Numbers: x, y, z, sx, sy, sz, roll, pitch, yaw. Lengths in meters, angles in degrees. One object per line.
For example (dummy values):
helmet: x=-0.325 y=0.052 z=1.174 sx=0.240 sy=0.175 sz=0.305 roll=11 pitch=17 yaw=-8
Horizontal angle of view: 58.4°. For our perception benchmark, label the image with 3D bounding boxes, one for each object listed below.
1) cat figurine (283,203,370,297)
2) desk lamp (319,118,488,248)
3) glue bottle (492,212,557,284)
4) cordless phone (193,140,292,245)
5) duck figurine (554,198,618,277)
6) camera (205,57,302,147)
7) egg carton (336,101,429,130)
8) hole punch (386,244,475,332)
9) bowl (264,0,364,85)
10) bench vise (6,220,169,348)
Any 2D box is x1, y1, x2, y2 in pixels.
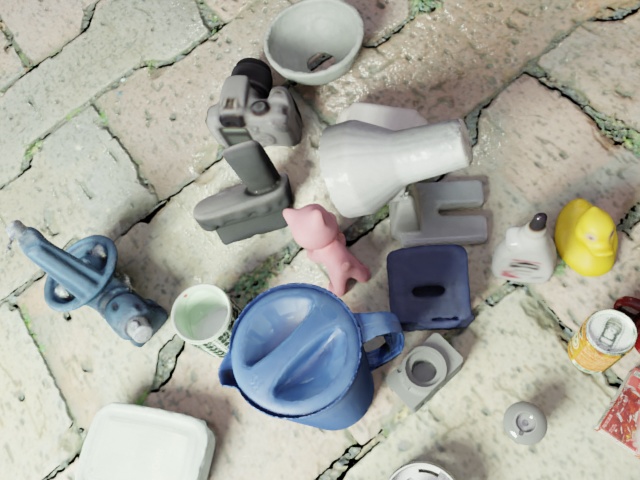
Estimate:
cat figurine: x=0.007 y=0.003 z=0.782 sx=0.067 sy=0.118 sz=0.127 roll=-35 pitch=64 yaw=-5
desk lamp: x=0.115 y=-0.077 z=0.741 sx=0.203 sy=0.214 sz=0.118 roll=-4 pitch=66 yaw=10
glue bottle: x=0.254 y=0.007 z=0.697 sx=0.078 sy=0.173 sz=0.037 roll=4 pitch=67 yaw=14
cordless phone: x=-0.122 y=-0.078 z=0.807 sx=0.147 sy=0.185 sz=0.094 roll=-21 pitch=64 yaw=2
duck figurine: x=0.347 y=-0.013 z=0.735 sx=0.077 sy=0.086 sz=0.104 roll=-11 pitch=65 yaw=7
camera: x=-0.103 y=-0.227 z=0.915 sx=0.143 sy=0.101 sz=0.137 roll=1 pitch=67 yaw=13
egg carton: x=0.090 y=-0.148 z=0.857 sx=0.150 sy=0.069 sz=0.107 roll=12 pitch=70 yaw=16
hole punch: x=0.143 y=0.064 z=0.741 sx=0.108 sy=0.091 sz=0.101 roll=-6 pitch=66 yaw=10
bowl: x=-0.004 y=-0.315 z=0.948 sx=0.167 sy=0.075 sz=0.167 roll=-4 pitch=66 yaw=10
bench vise: x=-0.303 y=0.049 z=0.769 sx=0.207 sy=0.220 sz=0.121 roll=18 pitch=71 yaw=19
